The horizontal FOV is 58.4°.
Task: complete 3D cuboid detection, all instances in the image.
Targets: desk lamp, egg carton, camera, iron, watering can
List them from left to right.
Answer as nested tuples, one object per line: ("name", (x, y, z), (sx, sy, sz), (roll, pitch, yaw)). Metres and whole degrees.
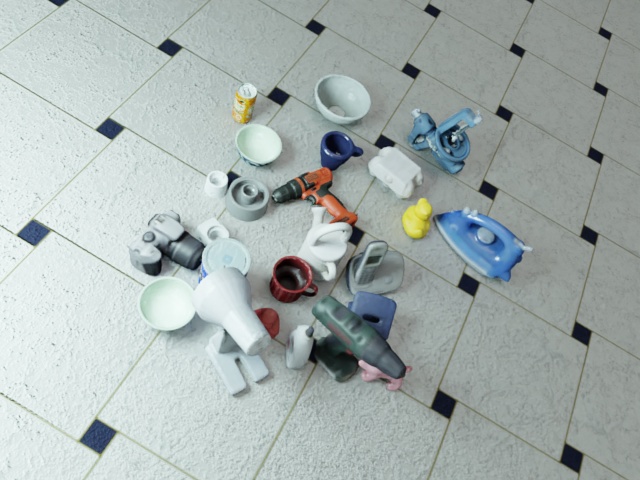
("camera", (-0.330, 0.016, 1.276), (0.137, 0.100, 0.143), (33, 58, 3))
("desk lamp", (-0.171, 0.183, 1.167), (0.118, 0.213, 0.203), (-26, 72, -27))
("watering can", (0.010, 0.005, 1.331), (0.101, 0.194, 0.172), (-26, 72, -27))
("egg carton", (0.208, -0.185, 1.570), (0.150, 0.069, 0.107), (40, 59, 7))
("iron", (0.427, -0.015, 1.501), (0.258, 0.141, 0.119), (38, 58, 6))

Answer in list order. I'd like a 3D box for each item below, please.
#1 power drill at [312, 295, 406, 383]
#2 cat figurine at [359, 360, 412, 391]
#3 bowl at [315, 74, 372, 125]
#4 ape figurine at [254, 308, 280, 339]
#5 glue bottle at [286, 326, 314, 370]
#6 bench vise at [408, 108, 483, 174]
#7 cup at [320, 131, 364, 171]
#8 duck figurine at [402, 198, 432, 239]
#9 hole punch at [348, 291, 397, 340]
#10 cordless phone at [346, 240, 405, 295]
("power drill", (0.066, 0.228, 1.217), (0.229, 0.208, 0.076), (44, 59, 10))
("cat figurine", (0.141, 0.277, 1.267), (0.128, 0.117, 0.067), (17, 59, -7))
("bowl", (0.058, -0.387, 1.632), (0.168, 0.074, 0.167), (7, 60, -13))
("ape figurine", (-0.118, 0.177, 1.258), (0.076, 0.092, 0.077), (-36, 77, -30))
("glue bottle", (-0.037, 0.216, 1.213), (0.037, 0.173, 0.078), (3, 61, -15))
("bench vise", (0.343, -0.301, 1.586), (0.207, 0.219, 0.121), (27, 58, -1))
("cup", (0.050, -0.227, 1.529), (0.118, 0.095, 0.091), (9, 60, -12))
("duck figurine", (0.266, -0.061, 1.510), (0.077, 0.086, 0.104), (13, 59, -9))
("hole punch", (0.117, 0.183, 1.327), (0.109, 0.091, 0.101), (16, 59, -8))
("cordless phone", (0.146, 0.056, 1.350), (0.148, 0.185, 0.094), (-9, 65, -21))
